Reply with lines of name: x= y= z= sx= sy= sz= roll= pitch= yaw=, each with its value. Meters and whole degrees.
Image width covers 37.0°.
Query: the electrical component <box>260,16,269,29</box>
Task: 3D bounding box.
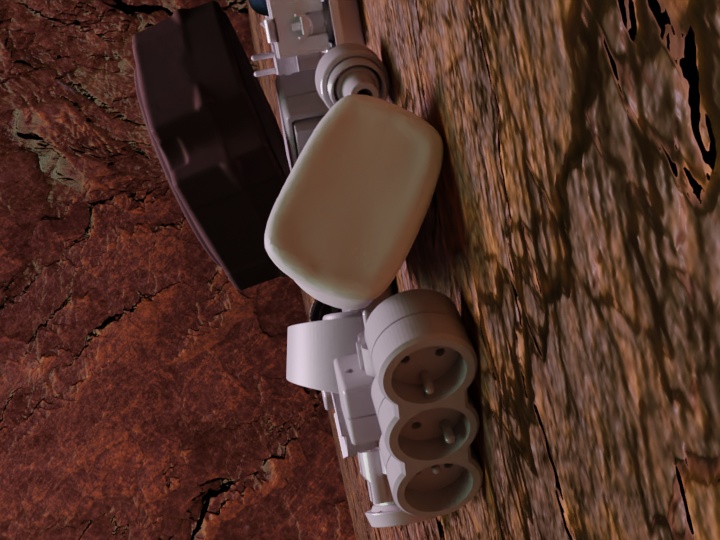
electrical component: x=-0.061 y=-0.236 z=0.965 sx=0.048 sy=0.066 sz=0.055 roll=42 pitch=175 yaw=12

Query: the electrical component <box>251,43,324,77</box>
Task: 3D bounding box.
electrical component: x=-0.053 y=-0.175 z=0.894 sx=0.138 sy=0.074 sz=0.052 roll=86 pitch=171 yaw=-56

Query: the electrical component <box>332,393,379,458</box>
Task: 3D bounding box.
electrical component: x=0.012 y=0.121 z=0.885 sx=0.081 sy=0.064 sz=0.042 roll=87 pitch=171 yaw=-58

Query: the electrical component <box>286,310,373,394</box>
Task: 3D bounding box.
electrical component: x=-0.002 y=0.061 z=0.742 sx=0.099 sy=0.099 sz=0.064 roll=117 pitch=148 yaw=-82

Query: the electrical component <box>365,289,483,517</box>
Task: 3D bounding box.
electrical component: x=0.032 y=0.065 z=0.596 sx=0.073 sy=0.052 sz=0.138 roll=-107 pitch=8 yaw=-51

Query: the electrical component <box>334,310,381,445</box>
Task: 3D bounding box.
electrical component: x=0.018 y=0.057 z=0.655 sx=0.047 sy=0.066 sz=0.076 roll=-113 pitch=13 yaw=-67

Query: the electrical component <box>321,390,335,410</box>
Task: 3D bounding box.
electrical component: x=-0.006 y=0.109 z=1.050 sx=0.076 sy=0.066 sz=0.047 roll=89 pitch=169 yaw=-64

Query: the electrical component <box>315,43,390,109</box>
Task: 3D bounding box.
electrical component: x=-0.003 y=-0.111 z=0.649 sx=0.062 sy=0.043 sz=0.043 roll=-115 pitch=14 yaw=-65

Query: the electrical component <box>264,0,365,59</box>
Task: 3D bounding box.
electrical component: x=-0.040 y=-0.209 z=0.736 sx=0.078 sy=0.063 sz=0.121 roll=-121 pitch=21 yaw=-76

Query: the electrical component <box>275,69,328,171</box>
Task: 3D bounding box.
electrical component: x=-0.025 y=-0.099 z=0.817 sx=0.096 sy=0.062 sz=0.061 roll=84 pitch=173 yaw=-46

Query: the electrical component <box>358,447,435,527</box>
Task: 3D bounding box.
electrical component: x=0.030 y=0.164 z=0.824 sx=0.078 sy=0.058 sz=0.057 roll=117 pitch=145 yaw=-81

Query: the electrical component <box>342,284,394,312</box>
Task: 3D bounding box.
electrical component: x=0.000 y=0.000 z=0.865 sx=0.079 sy=0.043 sz=0.077 roll=-176 pitch=74 yaw=-85
